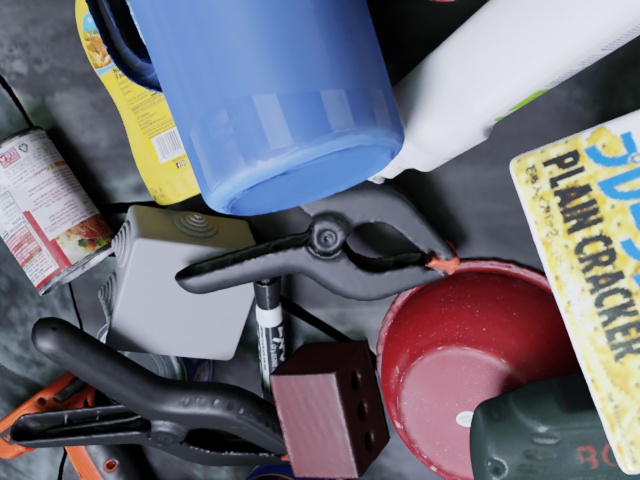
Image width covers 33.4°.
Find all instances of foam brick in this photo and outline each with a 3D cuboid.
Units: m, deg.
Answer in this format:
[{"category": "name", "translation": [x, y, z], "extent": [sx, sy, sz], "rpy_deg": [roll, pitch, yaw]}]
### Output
[{"category": "foam brick", "translation": [0.007, 0.113, 0.710], "extent": [0.051, 0.052, 0.078], "rpy_deg": [-5, 106, 28]}]

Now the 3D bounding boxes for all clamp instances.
[{"category": "clamp", "translation": [-0.111, 0.123, 0.732], "extent": [0.209, 0.036, 0.165], "rpy_deg": [19, 143, -17]}, {"category": "clamp", "translation": [-0.004, 0.001, 0.648], "extent": [0.171, 0.039, 0.120], "rpy_deg": [23, 116, -5]}]

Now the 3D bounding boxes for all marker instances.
[{"category": "marker", "translation": [-0.033, 0.066, 0.713], "extent": [0.020, 0.020, 0.121], "rpy_deg": [16, 132, 21]}]

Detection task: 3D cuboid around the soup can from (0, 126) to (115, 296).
[{"category": "soup can", "translation": [-0.197, -0.021, 0.755], "extent": [0.069, 0.068, 0.102], "rpy_deg": [-34, 91, 32]}]

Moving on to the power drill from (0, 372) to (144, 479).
[{"category": "power drill", "translation": [-0.181, 0.206, 0.840], "extent": [0.185, 0.057, 0.187], "rpy_deg": [-36, 93, 29]}]

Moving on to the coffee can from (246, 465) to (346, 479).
[{"category": "coffee can", "translation": [-0.039, 0.224, 0.723], "extent": [0.103, 0.140, 0.103], "rpy_deg": [10, 113, 24]}]

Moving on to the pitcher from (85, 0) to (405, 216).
[{"category": "pitcher", "translation": [-0.050, -0.137, 0.565], "extent": [0.145, 0.149, 0.243], "rpy_deg": [-17, 81, -10]}]

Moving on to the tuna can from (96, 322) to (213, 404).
[{"category": "tuna can", "translation": [-0.122, 0.088, 0.778], "extent": [0.086, 0.033, 0.086], "rpy_deg": [10, 112, 24]}]

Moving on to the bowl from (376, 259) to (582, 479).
[{"category": "bowl", "translation": [0.099, 0.096, 0.656], "extent": [0.162, 0.055, 0.162], "rpy_deg": [10, 113, 24]}]

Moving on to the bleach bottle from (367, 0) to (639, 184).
[{"category": "bleach bottle", "translation": [0.110, -0.104, 0.547], "extent": [0.251, 0.102, 0.068], "rpy_deg": [-35, 83, 33]}]

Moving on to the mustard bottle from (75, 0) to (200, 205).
[{"category": "mustard bottle", "translation": [-0.103, -0.123, 0.674], "extent": [0.096, 0.058, 0.191], "rpy_deg": [-19, 100, 37]}]
